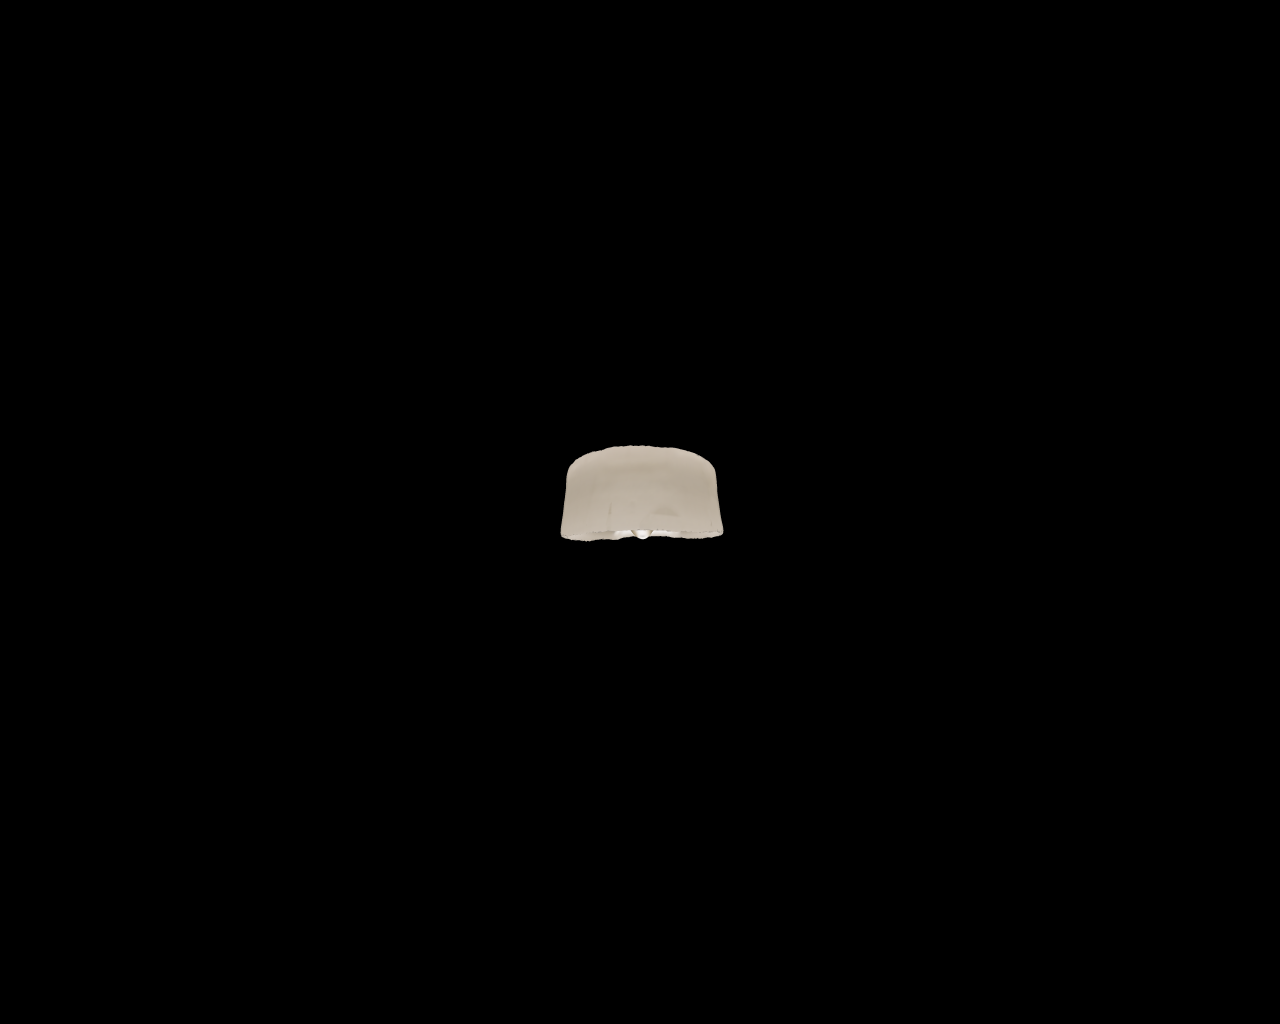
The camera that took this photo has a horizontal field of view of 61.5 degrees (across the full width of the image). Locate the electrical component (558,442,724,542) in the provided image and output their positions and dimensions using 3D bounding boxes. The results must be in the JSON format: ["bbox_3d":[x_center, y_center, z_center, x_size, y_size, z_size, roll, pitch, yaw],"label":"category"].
[{"bbox_3d":[0.001,-0.003,0.650,0.099,0.064,0.099,0,-18,0],"label":"electrical component"}]
